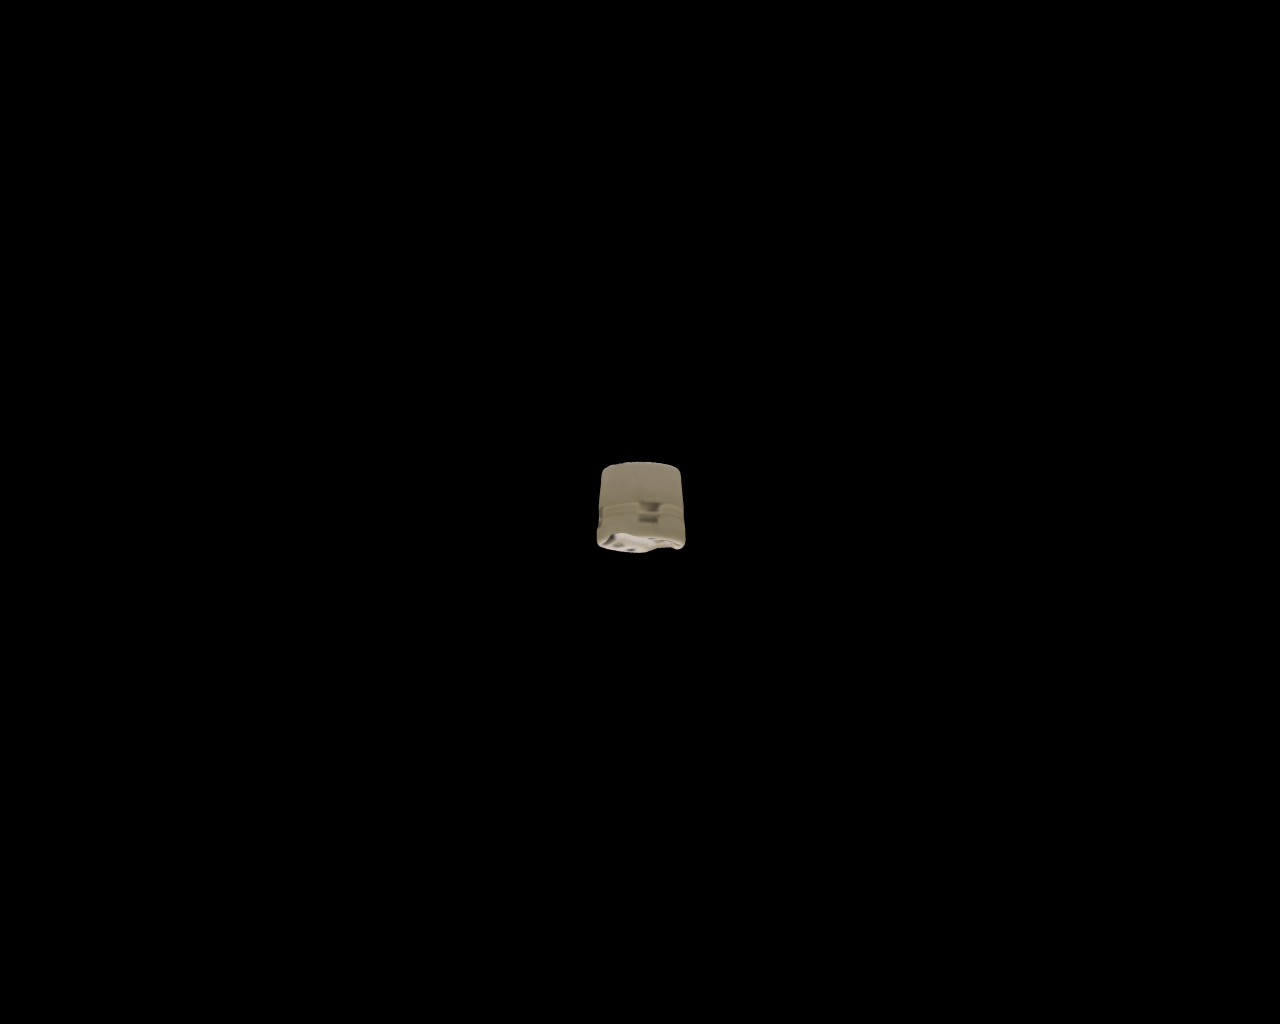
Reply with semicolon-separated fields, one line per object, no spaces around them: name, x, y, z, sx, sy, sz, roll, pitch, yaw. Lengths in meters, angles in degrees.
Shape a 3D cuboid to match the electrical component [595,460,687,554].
electrical component;0.001;-0.003;0.650;0.055;0.047;0.055;0;-12;0
